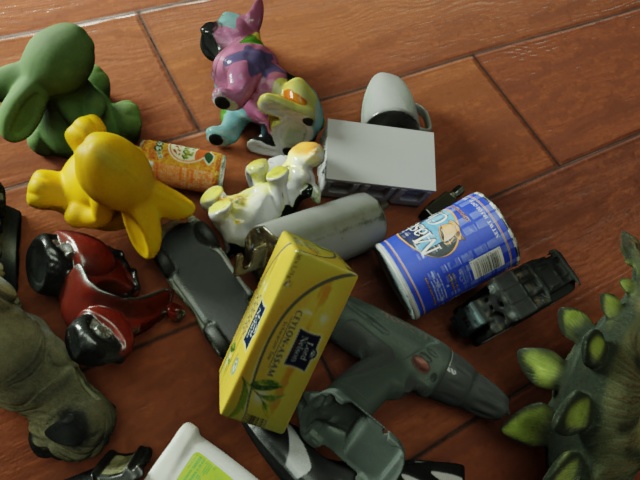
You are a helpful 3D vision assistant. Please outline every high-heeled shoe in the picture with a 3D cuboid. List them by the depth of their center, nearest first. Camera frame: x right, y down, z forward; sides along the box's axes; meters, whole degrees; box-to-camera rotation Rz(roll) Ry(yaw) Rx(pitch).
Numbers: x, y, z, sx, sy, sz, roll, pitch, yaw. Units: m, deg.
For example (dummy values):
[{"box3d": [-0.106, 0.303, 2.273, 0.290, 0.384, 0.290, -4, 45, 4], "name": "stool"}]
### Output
[{"box3d": [0.037, 0.217, 0.559, 0.249, 0.086, 0.145, 46, 64, 4], "name": "high-heeled shoe"}]

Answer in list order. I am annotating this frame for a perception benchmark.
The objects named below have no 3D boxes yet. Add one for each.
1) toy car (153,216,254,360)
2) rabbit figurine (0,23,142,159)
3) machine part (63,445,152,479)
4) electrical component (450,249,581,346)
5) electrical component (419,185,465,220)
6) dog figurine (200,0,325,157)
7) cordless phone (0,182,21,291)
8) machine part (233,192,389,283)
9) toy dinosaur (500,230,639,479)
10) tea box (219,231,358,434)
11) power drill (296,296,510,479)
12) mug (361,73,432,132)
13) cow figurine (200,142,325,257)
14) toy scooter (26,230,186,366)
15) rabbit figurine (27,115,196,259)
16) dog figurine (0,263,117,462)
[{"box3d": [-0.124, 0.057, 0.622, 0.073, 0.056, 0.202, -33, 73, -18], "name": "toy car"}, {"box3d": [-0.311, -0.182, 0.637, 0.159, 0.170, 0.121, -27, 71, -24], "name": "rabbit figurine"}, {"box3d": [-0.229, 0.233, 0.502, 0.139, 0.084, 0.039, -19, 94, -12], "name": "machine part"}, {"box3d": [0.229, 0.076, 0.656, 0.134, 0.114, 0.058, -21, 68, -23], "name": "electrical component"}, {"box3d": [0.187, -0.031, 0.742, 0.102, 0.045, 0.078, -30, 74, -24], "name": "electrical component"}, {"box3d": [-0.081, -0.236, 0.756, 0.192, 0.108, 0.219, 9, 59, -7], "name": "dog figurine"}, {"box3d": [-0.366, -0.024, 0.536, 0.089, 0.184, 0.146, -3, 64, -19], "name": "cordless phone"}, {"box3d": [-0.001, -0.002, 0.643, 0.243, 0.079, 0.079, -22, 69, -39], "name": "machine part"}, {"box3d": [0.297, 0.208, 0.585, 0.198, 0.105, 0.471, 18, 77, -19], "name": "toy dinosaur"}, {"box3d": [-0.036, 0.086, 0.527, 0.068, 0.098, 0.169, 24, 94, -14], "name": "tea box"}, {"box3d": [0.085, 0.160, 0.565, 0.232, 0.086, 0.207, 35, 37, 13], "name": "power drill"}, {"box3d": [0.111, -0.194, 0.792, 0.109, 0.080, 0.107, 5, 55, -12], "name": "mug"}, {"box3d": [-0.056, -0.049, 0.662, 0.167, 0.098, 0.068, -33, 37, -16], "name": "cow figurine"}, {"box3d": [-0.224, 0.056, 0.581, 0.135, 0.075, 0.184, -1, 40, -49], "name": "toy scooter"}, {"box3d": [-0.221, -0.053, 0.568, 0.162, 0.173, 0.122, 45, 66, -14], "name": "rabbit figurine"}, {"box3d": [-0.277, 0.117, 0.495, 0.191, 0.172, 0.121, 33, 72, 13], "name": "dog figurine"}]
